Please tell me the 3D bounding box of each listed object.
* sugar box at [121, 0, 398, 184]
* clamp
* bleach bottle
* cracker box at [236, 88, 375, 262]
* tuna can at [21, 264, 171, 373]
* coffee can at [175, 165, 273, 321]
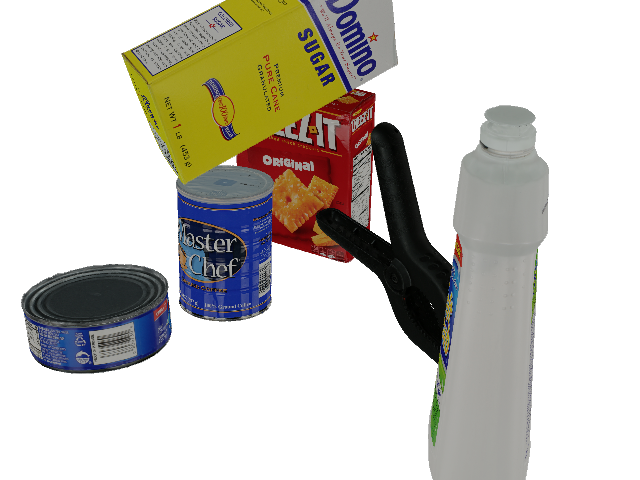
[{"bbox_3d":[-0.033,-0.118,0.699,0.176,0.048,0.093,-29,-37,-12],"label":"sugar box"},{"bbox_3d":[0.074,0.016,0.869,0.036,0.210,0.165,-23,-22,-26],"label":"clamp"},{"bbox_3d":[0.106,0.035,0.660,0.068,0.251,0.102,4,30,7],"label":"bleach bottle"},{"bbox_3d":[-0.022,-0.092,1.328,0.164,0.214,0.072,17,36,24],"label":"cracker box"},{"bbox_3d":[-0.132,0.046,0.634,0.086,0.034,0.086,-3,21,1],"label":"tuna can"},{"bbox_3d":[-0.102,0.002,1.146,0.103,0.140,0.103,1,23,-1],"label":"coffee can"}]
